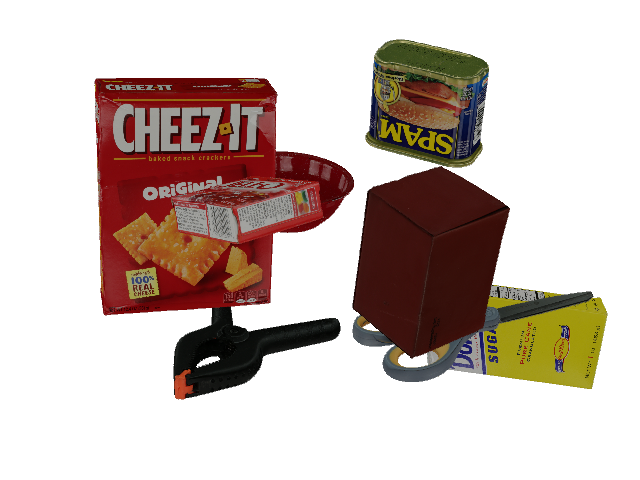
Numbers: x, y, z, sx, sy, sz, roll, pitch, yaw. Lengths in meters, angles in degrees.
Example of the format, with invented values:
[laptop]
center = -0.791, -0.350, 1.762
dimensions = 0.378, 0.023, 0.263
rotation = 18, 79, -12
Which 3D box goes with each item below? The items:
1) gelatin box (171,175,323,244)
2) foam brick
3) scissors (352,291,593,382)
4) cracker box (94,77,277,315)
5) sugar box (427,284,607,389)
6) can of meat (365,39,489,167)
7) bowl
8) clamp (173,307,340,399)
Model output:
[gelatin box]
center = -0.053, -0.024, 0.759
dimensions = 0.073, 0.030, 0.089
rotation = -17, 16, -33
[foam brick]
center = 0.055, 0.010, 0.546
dimensions = 0.052, 0.078, 0.051
rotation = -18, 41, -32
[scissors]
center = 0.127, 0.074, 0.839
dimensions = 0.201, 0.016, 0.096
rotation = -3, 32, -1
[cracker box]
center = -0.127, -0.041, 1.004
dimensions = 0.164, 0.214, 0.072
rotation = -2, 21, -14
[sugar box]
center = 0.205, 0.098, 1.130
dimensions = 0.176, 0.093, 0.048
rotation = 6, 21, 2
[can of meat]
center = 0.093, -0.120, 0.926
dimensions = 0.102, 0.084, 0.057
rotation = 17, 37, 21
[bowl]
center = -0.042, -0.053, 1.283
dimensions = 0.162, 0.055, 0.162
rotation = 4, 26, -2
[clamp]
center = -0.083, 0.112, 1.153
dimensions = 0.165, 0.036, 0.209
rotation = 13, 28, 19
